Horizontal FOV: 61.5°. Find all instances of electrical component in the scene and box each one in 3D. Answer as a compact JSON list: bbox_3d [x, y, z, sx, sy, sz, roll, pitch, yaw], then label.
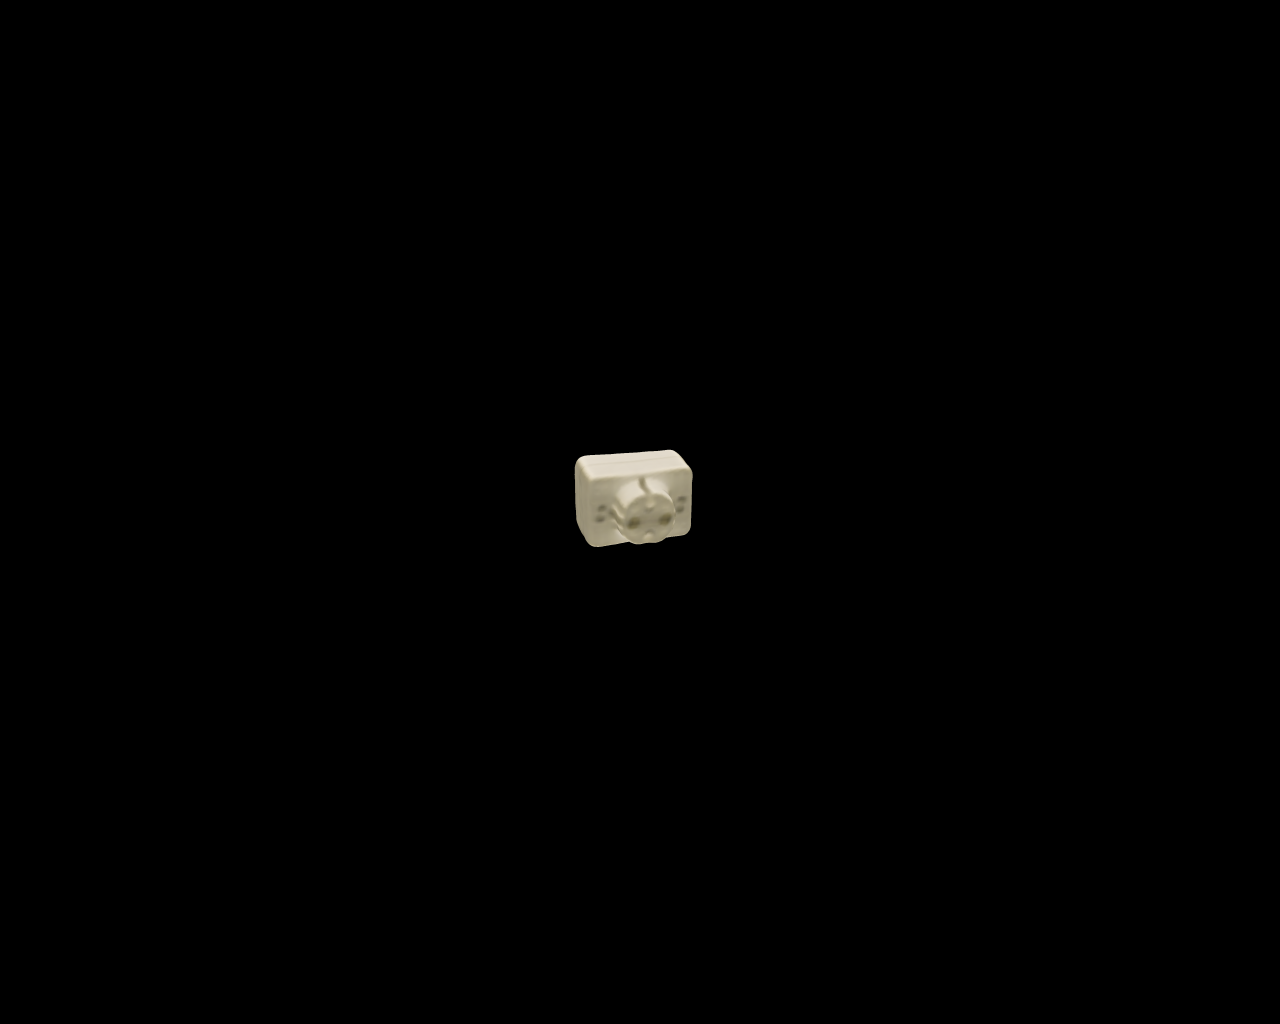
[{"bbox_3d":[0.001,-0.003,0.650,0.066,0.047,0.077,-6,24,-14],"label":"electrical component"}]
